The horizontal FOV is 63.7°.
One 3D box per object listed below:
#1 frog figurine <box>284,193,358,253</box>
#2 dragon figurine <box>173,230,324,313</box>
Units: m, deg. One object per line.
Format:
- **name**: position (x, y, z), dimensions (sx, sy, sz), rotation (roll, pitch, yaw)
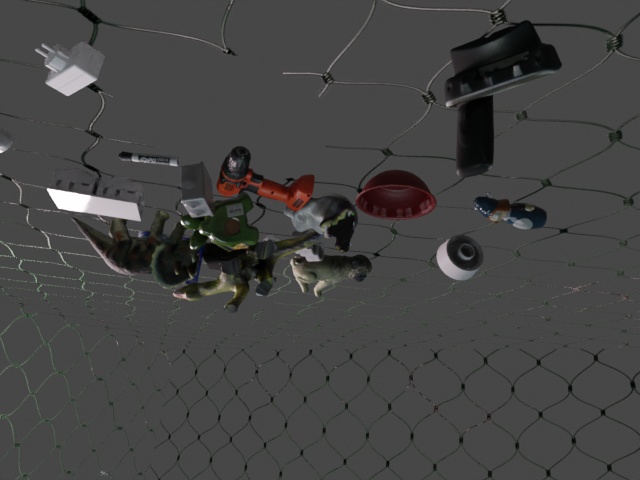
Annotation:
- **frog figurine**: position (0.004, -0.058, 1.161), dimensions (0.136, 0.122, 0.161), rotation (18, 12, -47)
- **dragon figurine**: position (-0.169, 0.051, 1.286), dimensions (0.413, 0.121, 0.244), rotation (-29, 17, -13)
